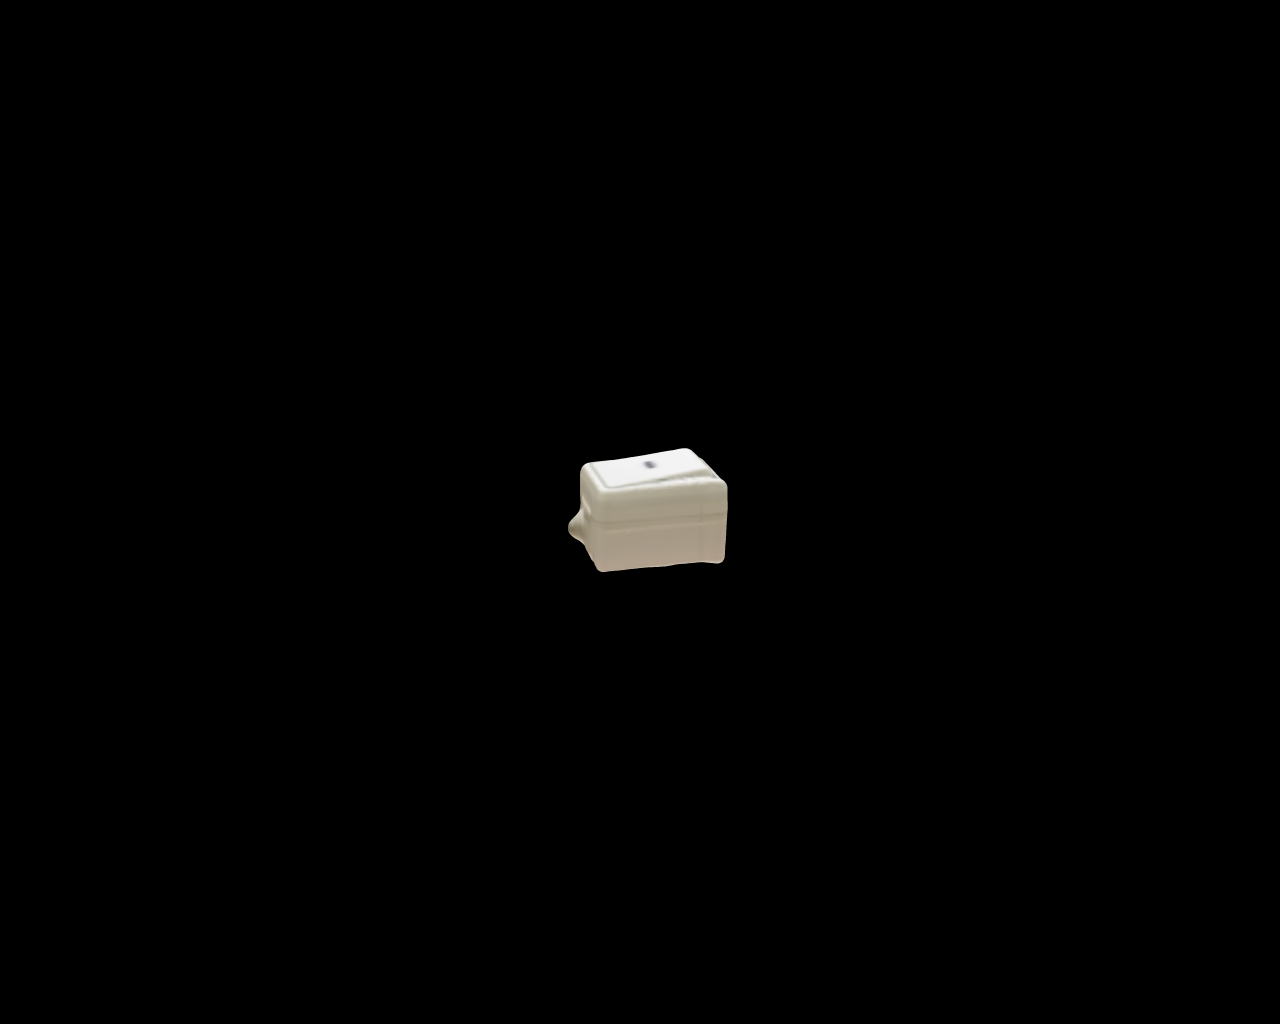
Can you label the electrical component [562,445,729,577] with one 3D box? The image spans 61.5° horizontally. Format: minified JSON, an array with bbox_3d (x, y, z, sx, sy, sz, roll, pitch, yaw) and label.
[{"bbox_3d":[0.001,-0.003,0.650,0.096,0.061,0.062,-4,20,-12],"label":"electrical component"}]
